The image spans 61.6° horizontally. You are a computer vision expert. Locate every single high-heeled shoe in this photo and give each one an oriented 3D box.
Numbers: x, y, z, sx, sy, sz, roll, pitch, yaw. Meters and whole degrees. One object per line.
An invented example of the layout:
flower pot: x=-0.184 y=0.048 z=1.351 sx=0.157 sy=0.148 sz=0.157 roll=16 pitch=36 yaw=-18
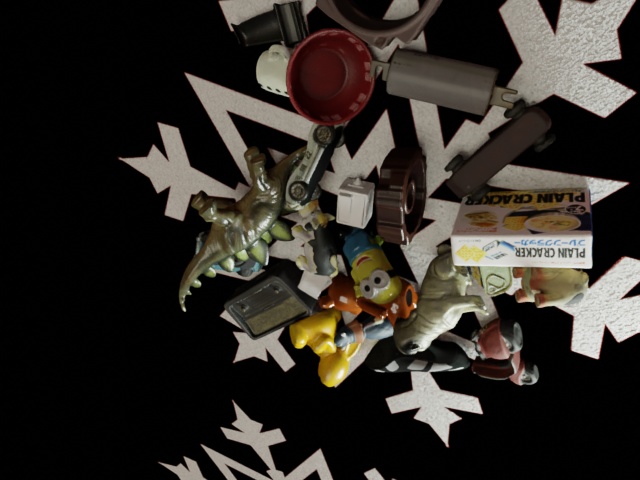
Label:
high-heeled shoe: x=0.224 y=0.278 z=1.255 sx=0.145 sy=0.086 sz=0.249 roll=27 pitch=149 yaw=-23

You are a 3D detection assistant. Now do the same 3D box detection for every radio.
radio: x=-0.121 y=0.148 z=1.312 sx=0.230 sy=0.073 sz=0.131 roll=-31 pitch=106 yaw=37

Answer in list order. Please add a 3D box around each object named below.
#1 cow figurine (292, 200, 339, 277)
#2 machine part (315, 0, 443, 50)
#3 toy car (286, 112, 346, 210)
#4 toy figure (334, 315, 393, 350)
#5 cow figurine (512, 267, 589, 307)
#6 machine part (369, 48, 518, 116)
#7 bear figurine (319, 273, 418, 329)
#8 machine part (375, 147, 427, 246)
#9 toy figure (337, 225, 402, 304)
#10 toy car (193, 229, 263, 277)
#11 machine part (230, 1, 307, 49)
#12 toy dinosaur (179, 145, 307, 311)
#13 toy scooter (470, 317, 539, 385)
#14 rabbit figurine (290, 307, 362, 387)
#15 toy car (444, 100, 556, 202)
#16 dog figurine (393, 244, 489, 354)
cow figurine: x=-0.004 y=-0.003 z=1.106 sx=0.098 sy=0.068 sz=0.167 roll=28 pitch=135 yaw=41
machine part: x=0.099 y=-0.413 z=0.817 sx=0.201 sy=0.087 sz=0.201 roll=36 pitch=130 yaw=0
toy car: x=-0.010 y=-0.148 z=1.020 sx=0.056 sy=0.073 sz=0.201 roll=31 pitch=106 yaw=18
toy figure: x=0.100 y=0.206 z=1.214 sx=0.154 sy=0.058 sz=0.064 roll=-10 pitch=106 yaw=-14
cow figurine: x=0.414 y=0.075 z=0.956 sx=0.127 sy=0.195 sz=0.085 roll=-3 pitch=86 yaw=4
machine part: x=0.199 y=-0.260 z=0.881 sx=0.243 sy=0.079 sz=0.079 roll=18 pitch=128 yaw=14
bear figurine: x=0.109 y=0.140 z=1.172 sx=0.196 sy=0.120 sz=0.131 roll=-5 pitch=123 yaw=30
machine part: x=0.147 y=-0.081 z=0.971 sx=0.056 sy=0.179 sz=0.179 roll=9 pitch=125 yaw=22
toy figure: x=0.103 y=0.045 z=1.091 sx=0.082 sy=0.089 sz=0.180 roll=-59 pitch=44 yaw=41
toy car: x=-0.209 y=0.017 z=1.237 sx=0.162 sy=0.103 sz=0.109 roll=4 pitch=108 yaw=-17
machine part: x=-0.091 y=-0.377 z=0.962 sx=0.139 sy=0.039 sz=0.084 roll=-1 pitch=127 yaw=24
toy dinosaur: x=-0.167 y=-0.031 z=1.120 sx=0.471 sy=0.105 sz=0.198 roll=-40 pitch=121 yaw=12
toy scooter: x=0.375 y=0.243 z=1.148 sx=0.135 sy=0.075 sz=0.183 roll=-12 pitch=120 yaw=35
rabbit figurine: x=0.020 y=0.255 z=1.276 sx=0.122 sy=0.162 sz=0.173 roll=114 pitch=137 yaw=-71
toy car: x=0.304 y=-0.149 z=0.923 sx=0.089 sy=0.053 sz=0.202 roll=44 pitch=125 yaw=-2
dog figurine: x=0.213 y=0.118 z=1.064 sx=0.191 sy=0.172 sz=0.121 roll=-26 pitch=146 yaw=11
